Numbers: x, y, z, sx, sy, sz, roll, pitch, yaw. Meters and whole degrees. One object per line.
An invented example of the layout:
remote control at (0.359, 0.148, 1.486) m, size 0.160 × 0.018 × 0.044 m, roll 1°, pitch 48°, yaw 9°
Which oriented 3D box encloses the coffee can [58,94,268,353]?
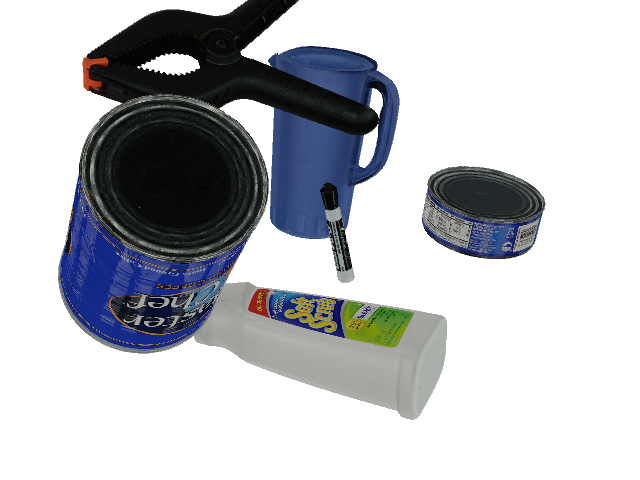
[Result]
coffee can at (-0.097, -0.005, 0.628) m, size 0.102 × 0.103 × 0.140 m, roll 0°, pitch -26°, yaw -19°

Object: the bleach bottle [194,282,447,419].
bleach bottle at (-0.021, 0.085, 0.941) m, size 0.251 × 0.068 × 0.102 m, roll 10°, pitch 27°, yaw 19°

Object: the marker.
marker at (0.018, -0.009, 1.184) m, size 0.020 × 0.121 × 0.020 m, roll -10°, pitch 28°, yaw 5°

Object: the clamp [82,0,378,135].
clamp at (-0.066, -0.127, 0.786) m, size 0.209 × 0.165 × 0.036 m, roll -16°, pitch -28°, yaw -19°

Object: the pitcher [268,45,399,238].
pitcher at (0.006, -0.127, 1.413) m, size 0.144 × 0.243 × 0.149 m, roll -2°, pitch 24°, yaw -19°

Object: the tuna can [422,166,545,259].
tuna can at (0.118, -0.021, 0.778) m, size 0.086 × 0.034 × 0.086 m, roll 6°, pitch 29°, yaw -4°
